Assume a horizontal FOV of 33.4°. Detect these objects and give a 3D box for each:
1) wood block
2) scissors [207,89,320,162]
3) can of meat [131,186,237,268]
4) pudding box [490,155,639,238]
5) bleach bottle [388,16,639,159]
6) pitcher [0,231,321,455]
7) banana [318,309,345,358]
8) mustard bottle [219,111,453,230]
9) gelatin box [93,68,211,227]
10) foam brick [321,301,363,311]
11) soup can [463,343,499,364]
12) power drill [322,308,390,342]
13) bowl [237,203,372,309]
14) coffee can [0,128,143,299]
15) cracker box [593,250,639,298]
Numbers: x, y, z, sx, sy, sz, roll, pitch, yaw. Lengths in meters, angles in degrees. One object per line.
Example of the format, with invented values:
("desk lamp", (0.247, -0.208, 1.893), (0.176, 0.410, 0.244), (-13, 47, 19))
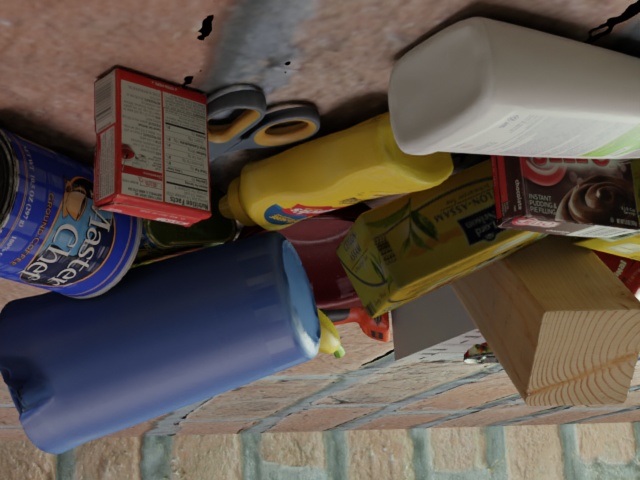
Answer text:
("wood block", (0.191, 0.050, 0.930), (0.090, 0.090, 0.206), (0, -155, -12))
("scissors", (-0.066, -0.068, 0.798), (0.096, 0.016, 0.202), (1, 165, -19))
("can of meat", (-0.133, -0.010, 0.896), (0.084, 0.057, 0.101), (-20, 169, 41))
("pudding box", (0.176, -0.050, 0.775), (0.113, 0.090, 0.039), (6, 163, -33))
("bleach bottle", (0.174, -0.086, 0.703), (0.250, 0.068, 0.103), (4, 164, -32))
("pitcher", (-0.126, 0.076, 0.877), (0.243, 0.149, 0.145), (-18, 141, 10))
("banana", (-0.053, 0.057, 1.030), (0.198, 0.037, 0.070), (36, 155, -3))
("mustard bottle", (-0.003, -0.046, 0.808), (0.192, 0.058, 0.096), (-15, 174, 37))
("gelatin box", (-0.108, -0.058, 0.689), (0.073, 0.089, 0.030), (11, 159, -42))
("foam brick", (0.022, 0.025, 1.034), (0.053, 0.078, 0.051), (-6, 163, 8))
("soup can", (0.198, 0.091, 1.255), (0.068, 0.102, 0.068), (-3, 164, -1))
("power drill", (-0.012, 0.095, 1.253), (0.187, 0.057, 0.184), (-5, 164, 2))
("bowl", (-0.006, 0.001, 0.943), (0.162, 0.055, 0.162), (-3, 148, -2))
("coffee can", (-0.213, -0.019, 0.783), (0.103, 0.103, 0.140), (-11, 163, 25))
("cracker box", (0.284, 0.077, 1.117), (0.072, 0.164, 0.213), (39, 176, 18))
